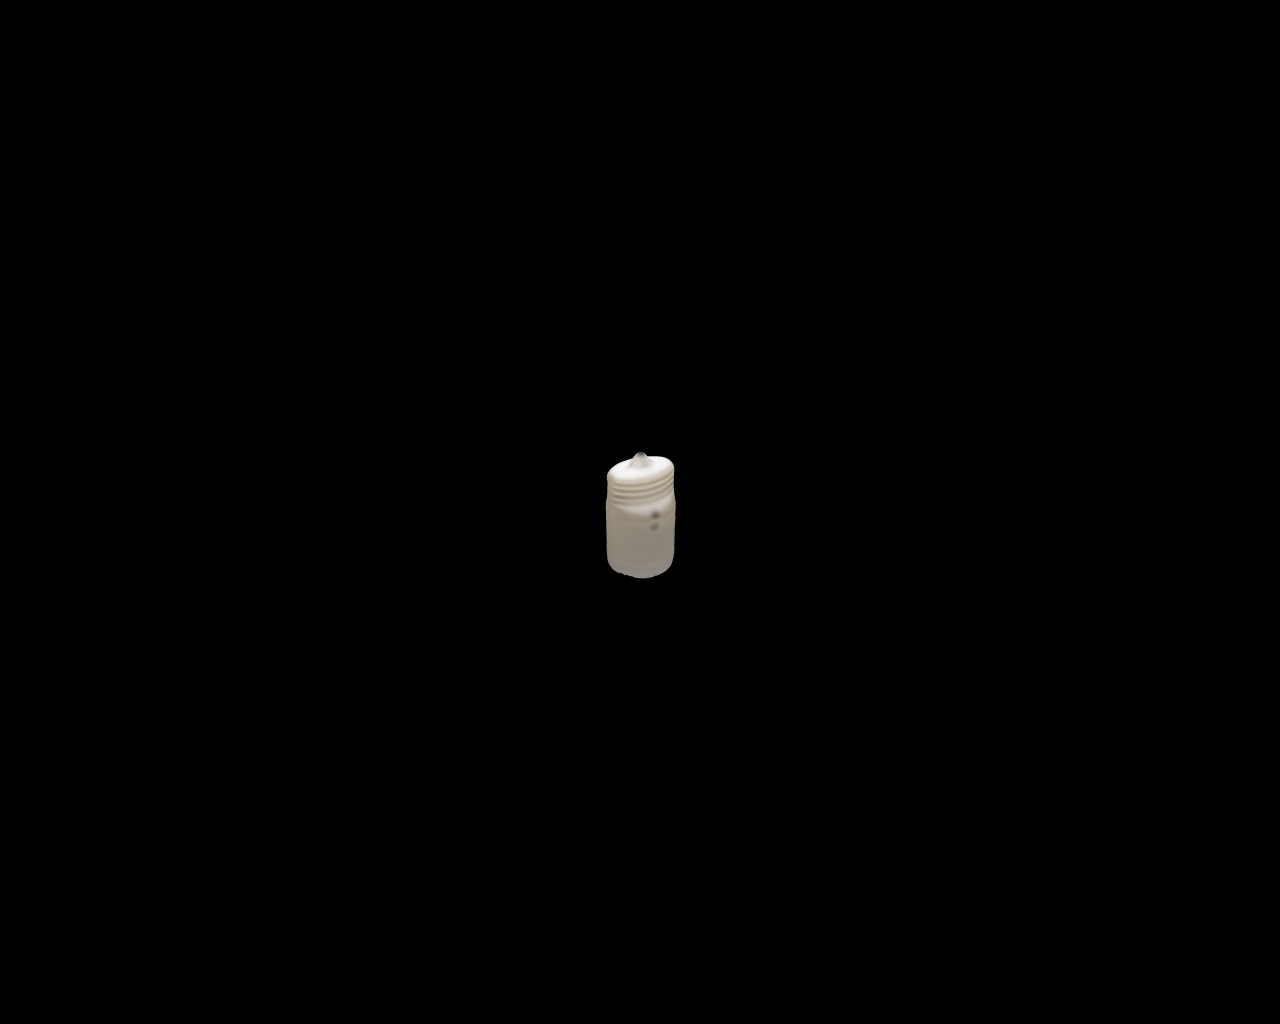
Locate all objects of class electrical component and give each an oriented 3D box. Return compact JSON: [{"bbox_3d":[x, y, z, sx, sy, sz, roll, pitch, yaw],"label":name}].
[{"bbox_3d":[0.001,-0.003,0.650,0.043,0.080,0.043,0,34,0],"label":"electrical component"}]
